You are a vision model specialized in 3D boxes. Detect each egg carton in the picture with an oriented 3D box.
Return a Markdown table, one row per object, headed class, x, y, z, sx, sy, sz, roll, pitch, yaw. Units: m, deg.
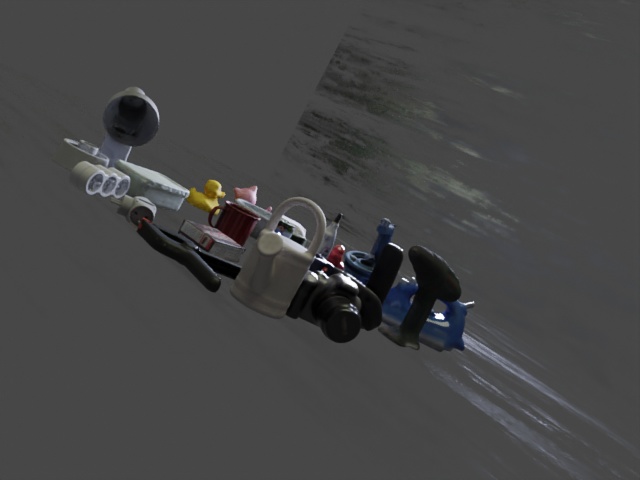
| class | x | y | z | sx | sy | sz | roll | pitch | yaw |
| --- | --- | --- | --- | --- | --- | --- | --- | --- | --- |
| egg carton | -0.105 | -0.029 | 1.776 | 0.107 | 0.069 | 0.150 | 27 | 6 | -18 |

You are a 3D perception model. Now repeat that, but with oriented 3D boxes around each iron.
| class | x | y | z | sx | sy | sz | roll | pitch | yaw |
| --- | --- | --- | --- | --- | --- | --- | --- | --- | --- |
| iron | 0.247 | 0.165 | 1.388 | 0.259 | 0.141 | 0.118 | 27 | 6 | -10 |

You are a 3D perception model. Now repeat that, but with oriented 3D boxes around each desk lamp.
| class | x | y | z | sx | sy | sz | roll | pitch | yaw |
| --- | --- | --- | --- | --- | --- | --- | --- | --- | --- |
| desk lamp | -0.465 | -0.256 | 1.342 | 0.118 | 0.213 | 0.202 | 25 | 7 | -29 |

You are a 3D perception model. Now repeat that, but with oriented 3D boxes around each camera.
| class | x | y | z | sx | sy | sz | roll | pitch | yaw |
| --- | --- | --- | --- | --- | --- | --- | --- | --- | --- |
| camera | 0.016 | 0.110 | 0.984 | 0.143 | 0.101 | 0.136 | 27 | 6 | -17 |

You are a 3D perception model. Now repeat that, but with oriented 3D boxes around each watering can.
| class | x | y | z | sx | sy | sz | roll | pitch | yaw |
| --- | --- | --- | --- | --- | --- | --- | --- | --- | --- |
| watering can | -0.059 | 0.023 | 0.928 | 0.101 | 0.194 | 0.172 | 27 | 6 | -9 |

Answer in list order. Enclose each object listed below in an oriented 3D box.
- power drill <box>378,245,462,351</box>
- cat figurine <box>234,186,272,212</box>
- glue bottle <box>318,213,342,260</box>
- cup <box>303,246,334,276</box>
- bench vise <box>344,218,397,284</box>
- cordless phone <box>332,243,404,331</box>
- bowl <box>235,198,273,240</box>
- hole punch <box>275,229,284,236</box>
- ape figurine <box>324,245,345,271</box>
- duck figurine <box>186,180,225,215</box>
| class | x | y | z | sx | sy | sz | roll | pitch | yaw |
| --- | --- | --- | --- | --- | --- | --- | --- | --- | --- |
| power drill | 0.216 | 0.128 | 1.236 | 0.075 | 0.208 | 0.231 | 33 | 7 | 40 |
| cat figurine | -0.205 | -0.100 | 1.684 | 0.128 | 0.118 | 0.067 | 27 | 6 | -9 |
| glue bottle | 0.014 | 0.005 | 1.522 | 0.037 | 0.173 | 0.078 | 30 | 6 | 20 |
| cup | -0.036 | 0.067 | 1.144 | 0.118 | 0.095 | 0.091 | 25 | 7 | -28 |
| bench vise | 0.137 | 0.046 | 1.517 | 0.121 | 0.220 | 0.208 | 29 | 6 | 11 |
| cordless phone | 0.090 | 0.079 | 1.185 | 0.147 | 0.185 | 0.094 | 32 | 7 | 35 |
| bowl | -0.171 | -0.044 | 1.569 | 0.167 | 0.075 | 0.167 | 28 | 6 | -3 |
| hole punch | -0.078 | 0.034 | 1.251 | 0.101 | 0.091 | 0.108 | 28 | 6 | -4 |
| ape figurine | 0.036 | 0.055 | 1.595 | 0.077 | 0.092 | 0.076 | 30 | 6 | 12 |
| duck figurine | -0.310 | -0.126 | 1.576 | 0.105 | 0.086 | 0.077 | 24 | 7 | -38 |
